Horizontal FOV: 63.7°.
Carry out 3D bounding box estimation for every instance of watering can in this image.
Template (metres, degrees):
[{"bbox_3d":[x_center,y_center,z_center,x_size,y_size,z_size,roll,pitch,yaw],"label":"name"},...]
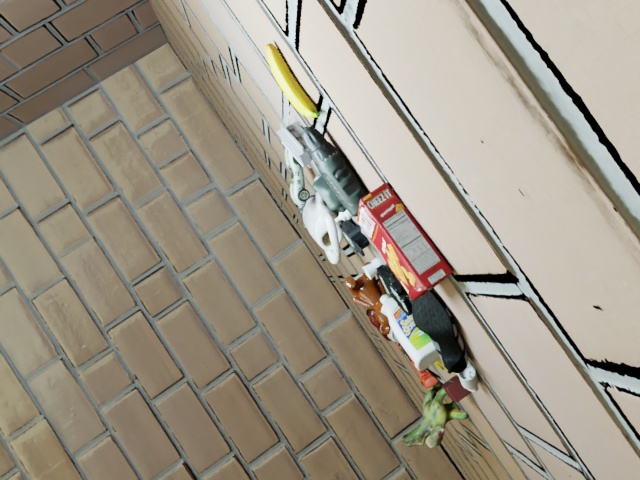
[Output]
[{"bbox_3d":[0.005,-0.085,1.685,0.228,0.104,0.340,-129,23,-58],"label":"watering can"}]

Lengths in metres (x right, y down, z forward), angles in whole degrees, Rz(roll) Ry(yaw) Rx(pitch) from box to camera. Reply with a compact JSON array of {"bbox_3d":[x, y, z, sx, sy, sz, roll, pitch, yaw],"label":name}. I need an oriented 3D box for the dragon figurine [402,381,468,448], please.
[{"bbox_3d":[0.383,0.637,1.860,0.122,0.244,0.408,51,172,0],"label":"dragon figurine"}]
